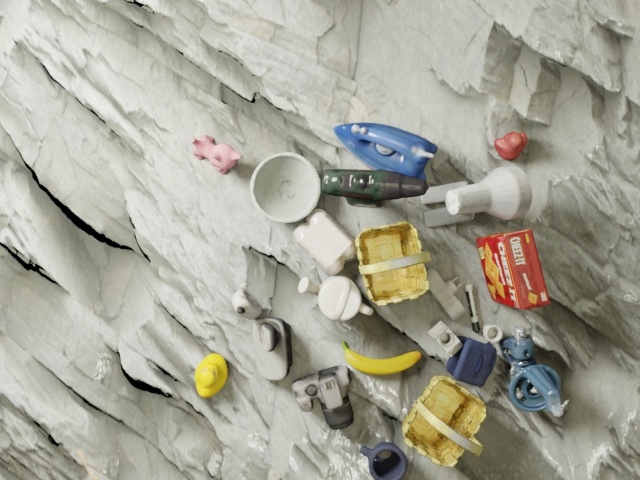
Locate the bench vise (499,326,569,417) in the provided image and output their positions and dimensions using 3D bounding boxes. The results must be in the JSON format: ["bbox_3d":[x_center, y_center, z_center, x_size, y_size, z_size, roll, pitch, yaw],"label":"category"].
[{"bbox_3d":[0.475,0.310,1.300,0.121,0.219,0.207,-31,89,0],"label":"bench vise"}]

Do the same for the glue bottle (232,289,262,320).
[{"bbox_3d":[-0.175,0.153,1.320,0.037,0.173,0.078,-40,89,0],"label":"glue bottle"}]

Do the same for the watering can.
[{"bbox_3d":[0.037,0.135,1.312,0.173,0.194,0.101,0,89,0],"label":"watering can"}]

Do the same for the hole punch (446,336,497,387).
[{"bbox_3d":[0.367,0.289,1.364,0.101,0.091,0.109,20,89,0],"label":"hole punch"}]

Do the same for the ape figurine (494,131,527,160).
[{"bbox_3d":[0.460,-0.232,1.370,0.078,0.092,0.076,6,89,0],"label":"ape figurine"}]

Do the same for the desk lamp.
[{"bbox_3d":[0.350,-0.091,1.307,0.203,0.213,0.118,-11,89,0],"label":"desk lamp"}]

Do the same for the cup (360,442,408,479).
[{"bbox_3d":[0.144,0.512,1.357,0.118,0.095,0.092,28,89,0],"label":"cup"}]

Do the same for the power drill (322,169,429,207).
[{"bbox_3d":[0.118,-0.121,1.308,0.229,0.208,0.076,4,89,0],"label":"power drill"}]

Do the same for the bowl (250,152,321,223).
[{"bbox_3d":[-0.081,-0.122,1.373,0.167,0.074,0.167,0,89,0],"label":"bowl"}]

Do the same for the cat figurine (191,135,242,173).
[{"bbox_3d":[-0.246,-0.205,1.352,0.128,0.117,0.067,30,89,0],"label":"cat figurine"}]

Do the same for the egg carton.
[{"bbox_3d":[0.013,0.005,1.375,0.150,0.069,0.107,43,89,0],"label":"egg carton"}]

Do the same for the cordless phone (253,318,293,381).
[{"bbox_3d":[-0.114,0.257,1.314,0.094,0.185,0.148,-8,89,0],"label":"cordless phone"}]

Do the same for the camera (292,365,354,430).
[{"bbox_3d":[0.017,0.382,1.355,0.143,0.100,0.137,-18,89,0],"label":"camera"}]

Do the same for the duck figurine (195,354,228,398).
[{"bbox_3d":[-0.264,0.328,1.361,0.077,0.086,0.105,18,89,0],"label":"duck figurine"}]

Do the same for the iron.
[{"bbox_3d":[0.148,-0.227,1.343,0.258,0.141,0.119,21,89,0],"label":"iron"}]
